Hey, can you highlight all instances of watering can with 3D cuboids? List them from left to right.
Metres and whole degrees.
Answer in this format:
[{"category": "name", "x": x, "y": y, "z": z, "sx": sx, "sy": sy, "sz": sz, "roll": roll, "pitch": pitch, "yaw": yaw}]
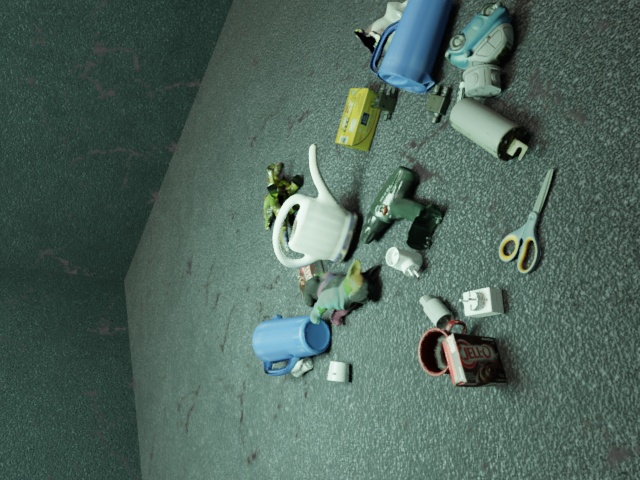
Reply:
[{"category": "watering can", "x": 0.004, "y": -0.071, "z": 1.418, "sx": 0.105, "sy": 0.224, "sz": 0.344, "roll": -121, "pitch": 51, "yaw": -71}]

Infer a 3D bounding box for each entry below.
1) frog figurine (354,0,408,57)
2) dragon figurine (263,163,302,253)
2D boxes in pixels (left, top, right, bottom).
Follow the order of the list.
[{"category": "frog figurine", "x": 0.199, "y": -0.597, "z": 1.454, "sx": 0.160, "sy": 0.121, "sz": 0.138, "roll": -40, "pitch": 24, "yaw": -9}, {"category": "dragon figurine", "x": -0.149, "y": -0.111, "z": 1.811, "sx": 0.238, "sy": 0.122, "sz": 0.418, "roll": 126, "pitch": 147, "yaw": -60}]
